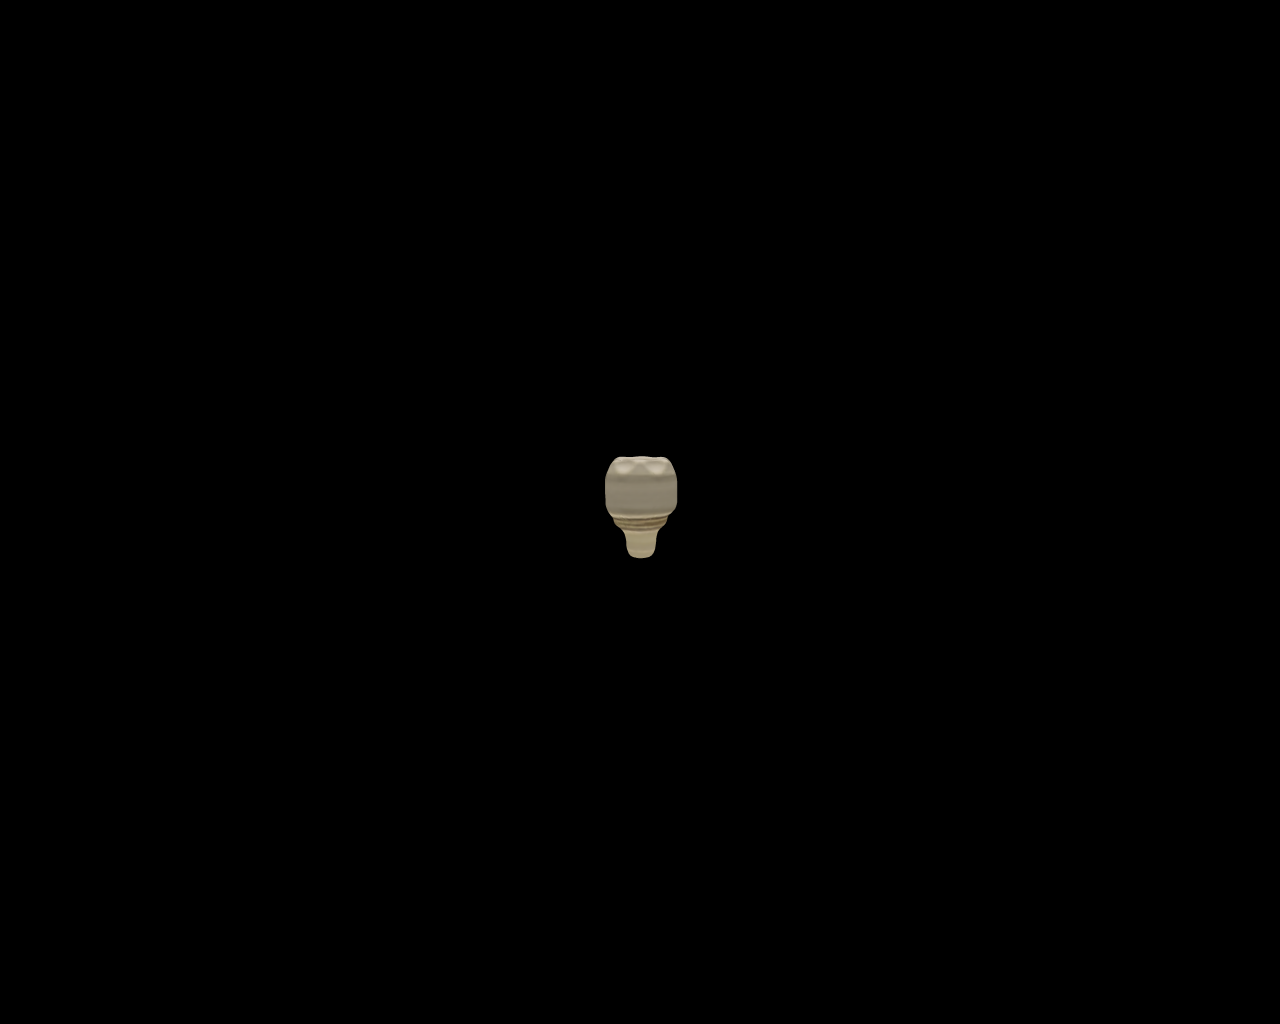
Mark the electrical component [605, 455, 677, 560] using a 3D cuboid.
[{"bbox_3d":[0.001,-0.003,0.650,0.043,0.062,0.043,0,7,0],"label":"electrical component"}]
